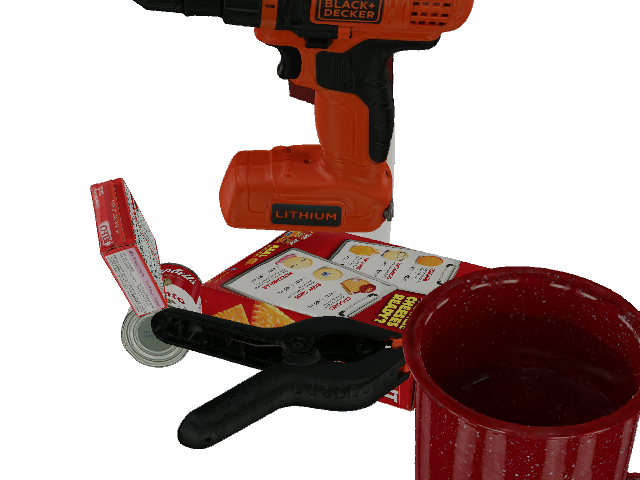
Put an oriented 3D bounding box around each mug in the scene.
[{"bbox_3d":[0.089,0.071,0.405,0.117,0.081,0.093,5,36,11],"label":"mug"}]

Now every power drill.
[{"bbox_3d":[-0.018,-0.087,0.595,0.184,0.057,0.188,3,-43,-4],"label":"power drill"}]

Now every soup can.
[{"bbox_3d":[-0.151,0.071,1.029,0.068,0.068,0.102,0,20,1],"label":"soup can"}]

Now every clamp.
[{"bbox_3d":[-0.020,0.084,0.665,0.171,0.039,0.120,0,38,-8],"label":"clamp"}]

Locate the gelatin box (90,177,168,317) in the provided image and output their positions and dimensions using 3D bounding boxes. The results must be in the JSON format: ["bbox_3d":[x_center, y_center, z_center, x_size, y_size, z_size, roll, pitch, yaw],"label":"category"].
[{"bbox_3d":[-0.152,0.006,0.845,0.030,0.073,0.089,-18,-39,0],"label":"gelatin box"}]

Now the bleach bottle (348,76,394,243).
[{"bbox_3d":[0.043,-0.093,1.153,0.067,0.251,0.103,-7,24,-34],"label":"bleach bottle"}]

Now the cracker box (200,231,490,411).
[{"bbox_3d":[0.026,0.062,0.954,0.214,0.072,0.163,15,29,29],"label":"cracker box"}]

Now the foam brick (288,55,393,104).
[{"bbox_3d":[0.017,-0.146,0.905,0.078,0.051,0.053,-8,20,-25],"label":"foam brick"}]
